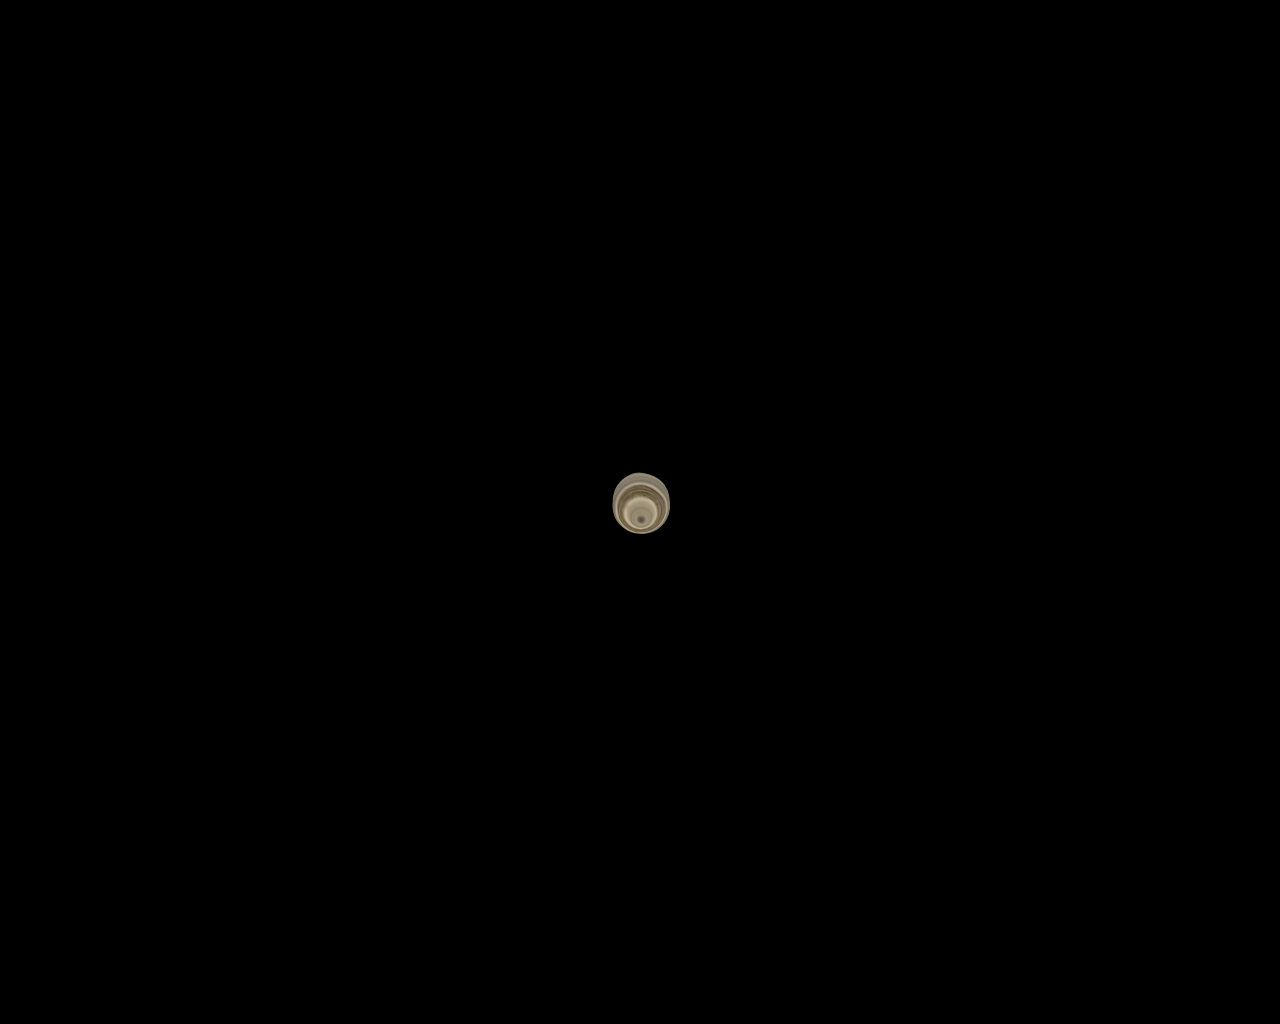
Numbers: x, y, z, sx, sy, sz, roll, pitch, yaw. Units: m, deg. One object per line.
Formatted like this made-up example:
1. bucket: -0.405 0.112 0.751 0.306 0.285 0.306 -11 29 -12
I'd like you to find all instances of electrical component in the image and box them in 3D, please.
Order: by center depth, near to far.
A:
1. electrical component: 0.001 -0.003 0.650 0.035 0.035 0.061 0 14 0
